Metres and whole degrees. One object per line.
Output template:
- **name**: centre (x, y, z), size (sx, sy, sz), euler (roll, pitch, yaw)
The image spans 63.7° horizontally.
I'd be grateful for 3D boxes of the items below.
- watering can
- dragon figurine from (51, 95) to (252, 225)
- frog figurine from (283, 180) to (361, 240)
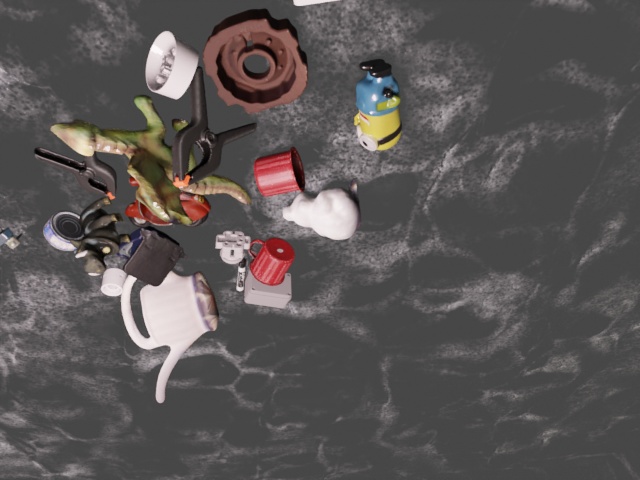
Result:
- **watering can**: centre (-0.360, 0.218, 1.286), size (0.225, 0.104, 0.346), euler (-15, 97, -5)
- **dragon figurine**: centre (-0.272, -0.111, 0.931), size (0.406, 0.249, 0.120), euler (33, 120, -32)
- **frog figurine**: centre (0.003, -0.056, 1.113), size (0.160, 0.125, 0.135), euler (-9, 158, -14)
